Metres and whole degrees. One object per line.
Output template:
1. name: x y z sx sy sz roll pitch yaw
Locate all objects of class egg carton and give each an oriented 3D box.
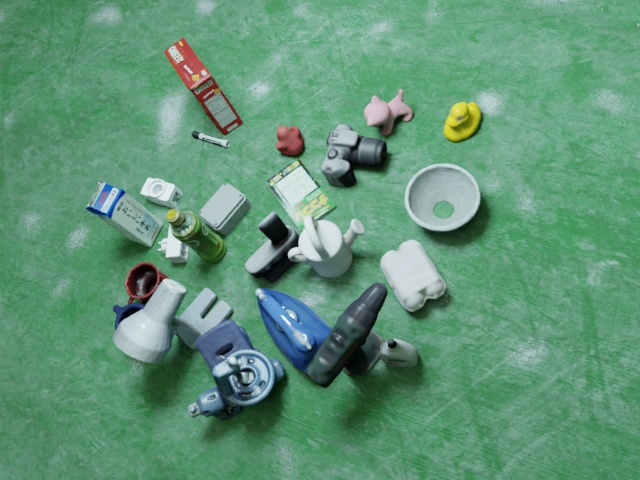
1. egg carton: 0.201 0.078 1.257 0.107 0.069 0.150 -30 64 2

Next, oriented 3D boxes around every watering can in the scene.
1. watering can: 0.011 0.003 1.271 0.173 0.194 0.100 -40 64 -3

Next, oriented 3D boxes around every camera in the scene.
1. camera: 0.085 -0.209 1.389 0.136 0.101 0.143 11 72 19

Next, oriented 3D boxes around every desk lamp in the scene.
1. desk lamp: -0.330 0.180 1.281 0.117 0.214 0.203 34 80 25

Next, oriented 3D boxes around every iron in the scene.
1. iron: -0.077 0.174 1.254 0.119 0.142 0.257 -46 64 -6

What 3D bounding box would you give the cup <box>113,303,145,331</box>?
1. cup: -0.435 0.199 1.368 0.117 0.095 0.092 29 78 24

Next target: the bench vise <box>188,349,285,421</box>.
1. bench vise: -0.184 0.309 1.184 0.121 0.220 0.207 39 82 25

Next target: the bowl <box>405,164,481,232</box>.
1. bowl: 0.278 -0.085 1.300 0.167 0.075 0.167 -5 67 13

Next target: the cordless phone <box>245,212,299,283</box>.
1. cordless phone: -0.124 0.009 1.310 0.147 0.185 0.094 -46 64 -6

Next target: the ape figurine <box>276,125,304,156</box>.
1. ape figurine: -0.083 -0.261 1.462 0.078 0.092 0.076 -33 64 0

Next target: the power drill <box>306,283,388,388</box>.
1. power drill: 0.071 0.203 1.164 0.075 0.209 0.230 35 81 25

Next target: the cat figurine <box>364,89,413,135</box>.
1. cat figurine: 0.160 -0.319 1.404 0.128 0.118 0.067 -38 64 -2

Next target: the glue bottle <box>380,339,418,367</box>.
1. glue bottle: 0.153 0.223 1.153 0.078 0.173 0.037 -3 68 15

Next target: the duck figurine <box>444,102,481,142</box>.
1. duck figurine: 0.338 -0.296 1.364 0.104 0.086 0.077 -46 64 -6

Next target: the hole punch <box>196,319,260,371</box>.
1. hole punch: -0.208 0.245 1.289 0.108 0.091 0.101 -33 64 0
